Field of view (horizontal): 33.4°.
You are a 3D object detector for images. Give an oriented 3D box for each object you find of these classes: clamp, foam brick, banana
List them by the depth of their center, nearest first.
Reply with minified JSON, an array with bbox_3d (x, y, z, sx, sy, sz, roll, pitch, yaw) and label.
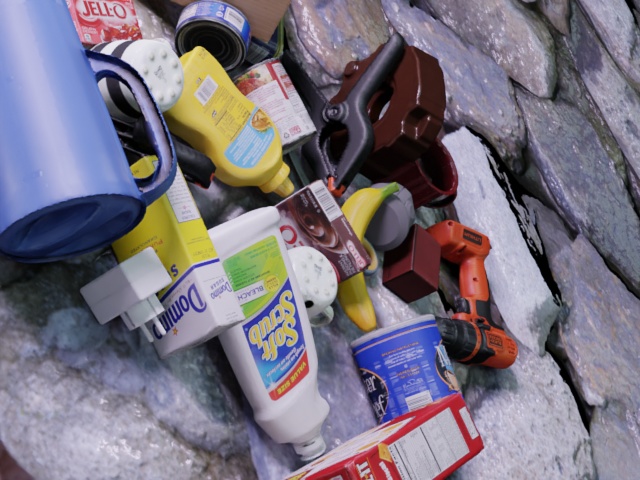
[{"bbox_3d":[-0.159,-0.091,1.065,0.171,0.120,0.039,23,89,-42],"label":"clamp"},{"bbox_3d":[0.044,0.014,1.242,0.037,0.070,0.197,49,45,-53],"label":"banana"},{"bbox_3d":[0.032,-0.158,1.310,0.036,0.165,0.210,31,51,-59],"label":"clamp"},{"bbox_3d":[0.116,0.030,1.353,0.051,0.053,0.078,37,44,-29],"label":"foam brick"}]

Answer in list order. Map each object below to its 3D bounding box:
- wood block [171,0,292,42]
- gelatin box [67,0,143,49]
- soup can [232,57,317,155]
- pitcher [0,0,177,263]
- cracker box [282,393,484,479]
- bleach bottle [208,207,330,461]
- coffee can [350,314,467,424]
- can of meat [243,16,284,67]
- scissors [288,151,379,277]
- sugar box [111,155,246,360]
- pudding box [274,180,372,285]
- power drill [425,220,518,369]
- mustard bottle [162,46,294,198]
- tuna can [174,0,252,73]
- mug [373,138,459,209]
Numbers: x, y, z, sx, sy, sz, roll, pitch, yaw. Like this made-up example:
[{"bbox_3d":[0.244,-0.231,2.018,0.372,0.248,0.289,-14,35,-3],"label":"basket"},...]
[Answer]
[{"bbox_3d":[-0.129,-0.320,1.203,0.206,0.091,0.090,21,51,-14],"label":"wood block"},{"bbox_3d":[-0.232,-0.228,1.128,0.089,0.030,0.073,1,66,-50],"label":"gelatin box"},{"bbox_3d":[-0.055,-0.154,1.257,0.068,0.069,0.102,-27,89,-54],"label":"soup can"},{"bbox_3d":[-0.241,-0.114,0.953,0.148,0.145,0.243,-1,65,-47],"label":"pitcher"},{"bbox_3d":[0.040,0.234,1.034,0.213,0.164,0.072,-18,80,-53],"label":"cracker box"},{"bbox_3d":[-0.046,0.100,1.075,0.102,0.068,0.251,-26,99,-26],"label":"bleach bottle"},{"bbox_3d":[0.105,0.167,1.206,0.102,0.103,0.140,-4,71,-51],"label":"coffee can"},{"bbox_3d":[-0.093,-0.265,1.295,0.083,0.058,0.102,27,48,-35],"label":"can of meat"},{"bbox_3d":[0.016,-0.031,1.300,0.096,0.016,0.202,-1,68,-44],"label":"scissors"},{"bbox_3d":[-0.147,0.016,1.016,0.048,0.094,0.176,-13,77,-52],"label":"sugar box"},{"bbox_3d":[-0.008,0.001,1.193,0.039,0.090,0.113,-29,89,-55],"label":"pudding box"},{"bbox_3d":[0.183,0.072,1.403,0.184,0.057,0.187,21,54,-46],"label":"power drill"},{"bbox_3d":[-0.098,-0.117,1.187,0.191,0.058,0.096,45,54,-22],"label":"mustard bottle"},{"bbox_3d":[-0.122,-0.229,1.212,0.086,0.086,0.033,36,45,-29],"label":"tuna can"},{"bbox_3d":[0.131,-0.079,1.418,0.117,0.082,0.093,34,44,-32],"label":"mug"}]
